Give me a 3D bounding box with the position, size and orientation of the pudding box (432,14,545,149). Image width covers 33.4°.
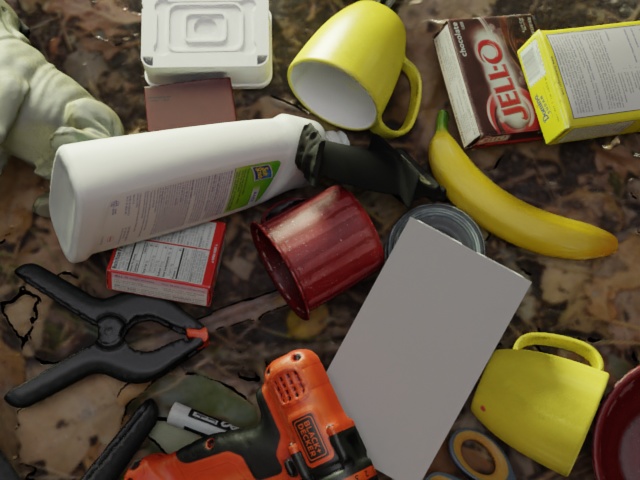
[{"bbox_3d":[0.157,-0.140,0.937,0.089,0.039,0.113,-9,74,-25],"label":"pudding box"}]

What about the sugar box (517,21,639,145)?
[{"bbox_3d":[0.268,-0.141,0.930,0.176,0.048,0.093,-8,76,-22],"label":"sugar box"}]

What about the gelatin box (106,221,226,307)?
[{"bbox_3d":[-0.129,0.014,0.897,0.089,0.030,0.073,9,49,0],"label":"gelatin box"}]

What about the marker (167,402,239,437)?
[{"bbox_3d":[-0.067,0.164,0.880,0.121,0.020,0.020,21,76,4],"label":"marker"}]

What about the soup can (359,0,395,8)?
[{"bbox_3d":[0.029,-0.258,0.963,0.102,0.068,0.068,30,77,6],"label":"soup can"}]

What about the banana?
[{"bbox_3d":[0.163,-0.035,0.925,0.198,0.037,0.069,39,79,8],"label":"banana"}]

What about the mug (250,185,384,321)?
[{"bbox_3d":[-0.006,0.001,0.895,0.081,0.093,0.117,-29,42,-13],"label":"mug"}]

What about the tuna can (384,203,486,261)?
[{"bbox_3d":[0.098,0.012,0.913,0.086,0.034,0.086,0,75,0],"label":"tuna can"}]

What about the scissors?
[{"bbox_3d":[0.174,0.217,0.870,0.201,0.016,0.096,20,54,-12],"label":"scissors"}]

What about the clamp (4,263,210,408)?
[{"bbox_3d":[-0.181,0.071,0.892,0.171,0.039,0.120,-7,80,-9],"label":"clamp"}]

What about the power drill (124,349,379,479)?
[{"bbox_3d":[-0.045,0.200,0.820,0.188,0.057,0.184,-27,77,15],"label":"power drill"}]

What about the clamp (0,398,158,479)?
[{"bbox_3d":[-0.222,0.218,0.838,0.164,0.036,0.210,12,79,-20],"label":"clamp"}]

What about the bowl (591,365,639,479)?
[{"bbox_3d":[0.294,0.176,0.865,0.162,0.055,0.162,0,76,-1],"label":"bowl"}]

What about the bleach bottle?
[{"bbox_3d":[-0.092,-0.052,0.885,0.250,0.103,0.068,-13,61,-27],"label":"bleach bottle"}]

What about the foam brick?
[{"bbox_3d":[-0.111,-0.105,0.930,0.078,0.051,0.053,-6,75,-3],"label":"foam brick"}]
